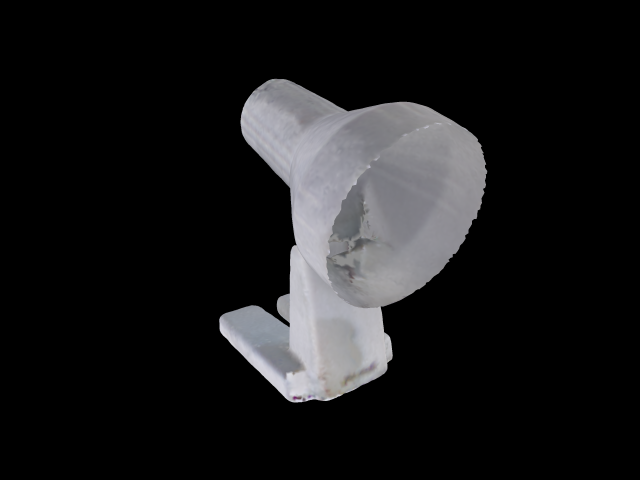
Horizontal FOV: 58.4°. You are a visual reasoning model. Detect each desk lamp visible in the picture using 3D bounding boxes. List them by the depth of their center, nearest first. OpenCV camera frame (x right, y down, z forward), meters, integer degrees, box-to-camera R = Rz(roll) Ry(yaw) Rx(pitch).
[{"bbox_3d":[0.004,0.001,0.400,0.118,0.214,0.202,-14,24,-33],"label":"desk lamp"}]
